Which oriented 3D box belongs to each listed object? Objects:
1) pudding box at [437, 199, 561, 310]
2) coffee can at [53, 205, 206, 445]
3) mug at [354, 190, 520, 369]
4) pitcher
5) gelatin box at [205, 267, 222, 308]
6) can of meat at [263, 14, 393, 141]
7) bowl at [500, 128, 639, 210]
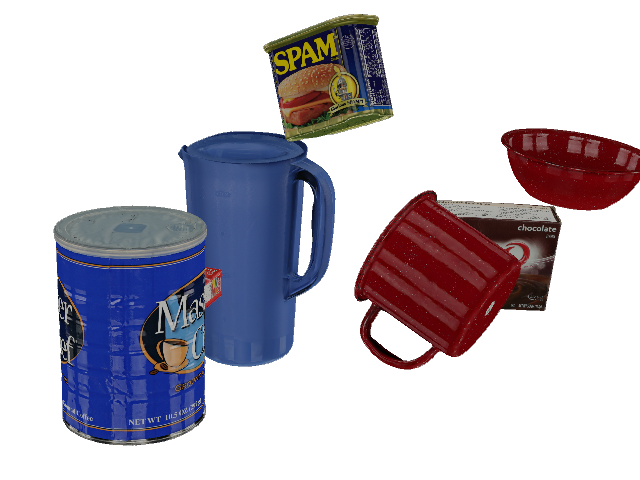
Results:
[{"bbox_3d":[0.144,0.013,0.923,0.113,0.090,0.039,1,31,-3],"label":"pudding box"},{"bbox_3d":[-0.131,0.056,0.744,0.103,0.140,0.103,2,17,-1],"label":"coffee can"},{"bbox_3d":[0.076,0.036,0.732,0.081,0.117,0.093,36,-2,18],"label":"mug"},{"bbox_3d":[-0.072,0.010,1.154,0.144,0.243,0.149,-5,20,-16],"label":"pitcher"},{"bbox_3d":[-0.143,0.042,0.954,0.089,0.030,0.073,9,21,18],"label":"gelatin box"},{"bbox_3d":[0.007,-0.134,0.898,0.102,0.084,0.057,-12,-1,39],"label":"can of meat"},{"bbox_3d":[0.269,-0.073,1.142,0.162,0.055,0.162,6,21,-2],"label":"bowl"}]
